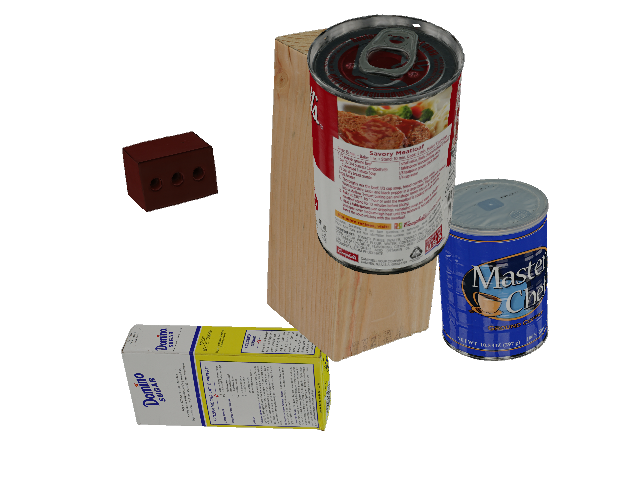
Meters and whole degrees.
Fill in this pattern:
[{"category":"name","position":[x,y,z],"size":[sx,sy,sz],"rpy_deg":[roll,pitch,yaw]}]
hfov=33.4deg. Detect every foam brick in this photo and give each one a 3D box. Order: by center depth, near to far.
[{"category":"foam brick","position":[-0.148,-0.068,1.048],"size":[0.078,0.053,0.051],"rpy_deg":[-17,30,-22]}]

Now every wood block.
[{"category":"wood block","position":[0.025,-0.034,0.734],"size":[0.090,0.206,0.091],"rpy_deg":[-16,34,-31]}]

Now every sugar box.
[{"category":"sugar box","position":[-0.081,0.122,0.952],"size":[0.176,0.093,0.048],"rpy_deg":[3,36,9]}]

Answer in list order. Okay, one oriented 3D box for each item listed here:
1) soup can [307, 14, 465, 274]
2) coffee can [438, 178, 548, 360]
[{"category":"soup can","position":[0.030,-0.043,0.493],"size":[0.068,0.102,0.068],"rpy_deg":[-1,42,1]},{"category":"coffee can","position":[0.162,0.027,1.003],"size":[0.103,0.140,0.103],"rpy_deg":[-5,28,3]}]
